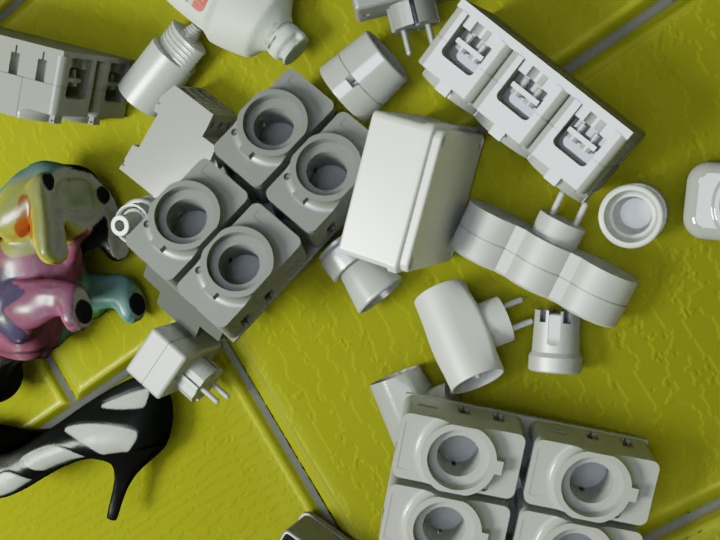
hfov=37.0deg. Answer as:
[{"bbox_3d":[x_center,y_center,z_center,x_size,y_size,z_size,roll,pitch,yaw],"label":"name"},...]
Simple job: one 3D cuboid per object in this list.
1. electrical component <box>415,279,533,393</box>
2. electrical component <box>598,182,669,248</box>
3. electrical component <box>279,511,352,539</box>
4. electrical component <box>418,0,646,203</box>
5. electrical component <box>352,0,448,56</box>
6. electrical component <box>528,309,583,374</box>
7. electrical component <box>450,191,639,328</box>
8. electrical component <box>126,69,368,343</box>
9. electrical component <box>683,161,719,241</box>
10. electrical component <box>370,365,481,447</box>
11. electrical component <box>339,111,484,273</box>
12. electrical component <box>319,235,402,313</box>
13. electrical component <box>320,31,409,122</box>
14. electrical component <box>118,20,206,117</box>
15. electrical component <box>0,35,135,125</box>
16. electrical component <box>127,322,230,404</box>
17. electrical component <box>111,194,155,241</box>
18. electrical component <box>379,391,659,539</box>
[{"bbox_3d":[0.092,0.044,0.824,0.079,0.044,0.077,-21,69,-3],"label":"electrical component"},{"bbox_3d":[0.197,-0.040,0.772,0.045,0.055,0.045,2,97,20],"label":"electrical component"},{"bbox_3d":[-0.033,0.278,0.893,0.109,0.056,0.108,33,106,14],"label":"electrical component"},{"bbox_3d":[0.122,-0.120,0.772,0.150,0.089,0.061,41,108,12],"label":"electrical component"},{"bbox_3d":[0.038,-0.199,0.805,0.083,0.047,0.075,-14,91,2],"label":"electrical component"},{"bbox_3d":[0.148,0.053,0.811,0.040,0.040,0.046,3,91,20],"label":"electrical component"},{"bbox_3d":[0.143,-0.021,0.796,0.138,0.052,0.073,28,104,15],"label":"electrical component"},{"bbox_3d":[-0.076,-0.052,0.829,0.105,0.060,0.186,41,82,12],"label":"electrical component"},{"bbox_3d":[0.274,-0.046,0.741,0.095,0.059,0.053,7,98,20],"label":"electrical component"},{"bbox_3d":[0.057,0.112,0.848,0.079,0.043,0.077,-23,88,21],"label":"electrical component"},{"bbox_3d":[0.040,-0.059,0.801,0.056,0.109,0.108,19,102,20],"label":"electrical component"},{"bbox_3d":[0.000,0.000,0.856,0.045,0.045,0.055,-42,81,19],"label":"electrical component"},{"bbox_3d":[0.004,-0.151,0.833,0.047,0.055,0.055,-39,82,16],"label":"electrical component"},{"bbox_3d":[-0.160,-0.172,0.897,0.043,0.043,0.081,47,109,10],"label":"electrical component"},{"bbox_3d":[-0.302,-0.172,0.916,0.186,0.105,0.060,17,102,18],"label":"electrical component"},{"bbox_3d":[-0.142,0.085,0.907,0.077,0.066,0.047,40,108,12],"label":"electrical component"},{"bbox_3d":[-0.187,-0.040,0.911,0.048,0.062,0.048,2,97,20],"label":"electrical component"},{"bbox_3d":[0.115,0.166,0.797,0.186,0.060,0.105,11,100,2],"label":"electrical component"}]
